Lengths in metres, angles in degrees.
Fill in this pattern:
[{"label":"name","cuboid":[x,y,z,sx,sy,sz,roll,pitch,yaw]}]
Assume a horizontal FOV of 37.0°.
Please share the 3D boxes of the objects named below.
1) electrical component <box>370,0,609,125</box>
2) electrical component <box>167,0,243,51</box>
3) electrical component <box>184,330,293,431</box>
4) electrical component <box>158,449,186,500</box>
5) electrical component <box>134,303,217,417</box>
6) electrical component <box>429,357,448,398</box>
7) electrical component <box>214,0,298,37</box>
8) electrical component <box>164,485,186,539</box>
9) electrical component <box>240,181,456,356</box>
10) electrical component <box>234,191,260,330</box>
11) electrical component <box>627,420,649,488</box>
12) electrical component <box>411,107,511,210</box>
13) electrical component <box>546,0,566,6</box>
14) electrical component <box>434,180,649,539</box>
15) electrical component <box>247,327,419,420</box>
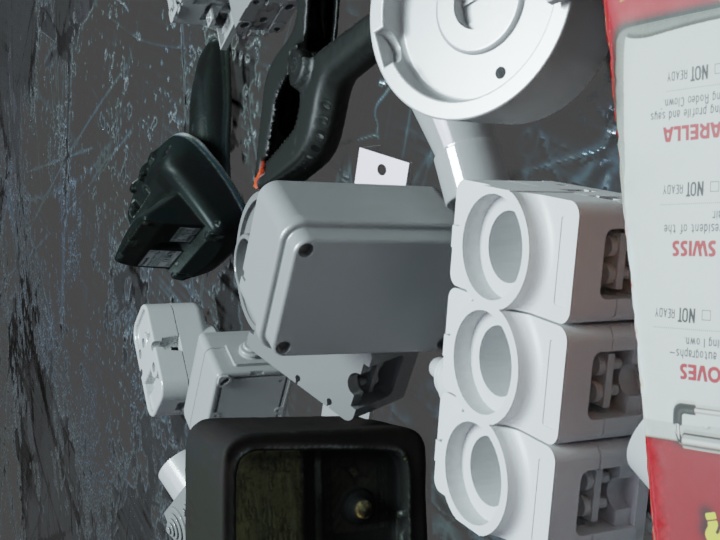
[{"label":"electrical component","cuboid":[0.065,-0.117,0.488,0.108,0.060,0.108,-3,86,41]},{"label":"electrical component","cuboid":[-0.121,-0.221,0.858,0.042,0.064,0.081,-48,50,55]},{"label":"electrical component","cuboid":[-0.093,0.085,0.817,0.061,0.062,0.096,56,139,48]},{"label":"electrical component","cuboid":[-0.132,0.196,0.916,0.081,0.043,0.043,49,136,27]},{"label":"electrical component","cuboid":[-0.160,0.078,0.950,0.053,0.059,0.095,-58,42,48]},{"label":"electrical component","cuboid":[0.055,0.057,0.555,0.061,0.035,0.035,-159,70,-64]},{"label":"electrical component","cuboid":[-0.074,-0.210,0.789,0.081,0.042,0.063,-43,57,57]},{"label":"electrical component","cuboid":[-0.085,0.168,0.767,0.048,0.100,0.099,63,146,19]},{"label":"electrical component","cuboid":[0.000,0.000,0.574,0.057,0.113,0.078,-123,40,-50]},{"label":"electrical component","cuboid":[-0.051,-0.005,0.732,0.108,0.060,0.108,5,96,63]},{"label":"electrical component","cuboid":[0.137,0.084,0.384,0.081,0.043,0.043,54,137,48]},{"label":"electrical component","cuboid":[0.053,-0.064,0.547,0.044,0.044,0.065,-36,64,58]},{"label":"electrical component","cuboid":[0.093,-0.209,0.393,0.105,0.060,0.186,-12,79,34]},{"label":"electrical component","cuboid":[0.080,0.039,0.475,0.089,0.062,0.150,22,110,61]},{"label":"electrical component","cuboid":[-0.013,0.041,0.641,0.089,0.056,0.050,33,119,31]}]
